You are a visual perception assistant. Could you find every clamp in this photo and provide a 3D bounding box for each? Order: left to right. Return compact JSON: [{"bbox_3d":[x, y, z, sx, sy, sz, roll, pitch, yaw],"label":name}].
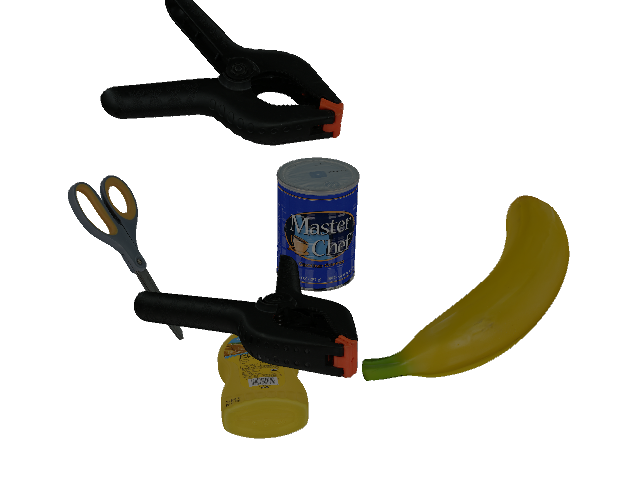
[{"bbox_3d":[-0.063,-0.123,0.783,0.171,0.120,0.039,14,-26,1],"label":"clamp"},{"bbox_3d":[-0.032,0.060,0.891,0.164,0.036,0.210,-20,27,-40],"label":"clamp"}]

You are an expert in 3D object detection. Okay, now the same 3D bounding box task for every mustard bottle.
[{"bbox_3d":[-0.071,0.149,1.243,0.096,0.058,0.191,-4,29,-6],"label":"mustard bottle"}]

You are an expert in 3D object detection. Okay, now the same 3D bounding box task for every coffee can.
[{"bbox_3d":[-0.005,-0.021,1.351,0.103,0.140,0.103,1,27,-1],"label":"coffee can"}]

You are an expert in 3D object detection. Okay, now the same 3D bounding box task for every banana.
[{"bbox_3d":[0.100,0.022,0.598,0.070,0.037,0.197,15,35,31],"label":"banana"}]

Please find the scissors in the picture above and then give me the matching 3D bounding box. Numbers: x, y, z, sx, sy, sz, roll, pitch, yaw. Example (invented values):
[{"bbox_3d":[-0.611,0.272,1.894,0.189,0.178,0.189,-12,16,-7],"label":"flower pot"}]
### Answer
[{"bbox_3d":[-0.199,0.009,1.175,0.016,0.201,0.096,-27,21,33],"label":"scissors"}]
